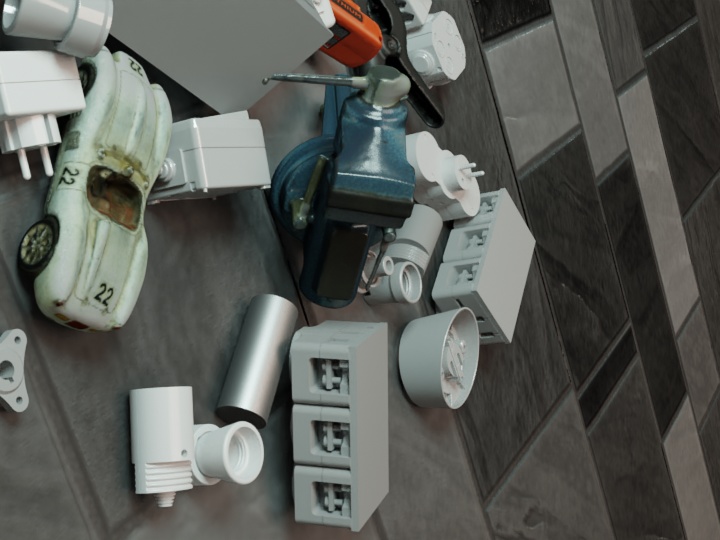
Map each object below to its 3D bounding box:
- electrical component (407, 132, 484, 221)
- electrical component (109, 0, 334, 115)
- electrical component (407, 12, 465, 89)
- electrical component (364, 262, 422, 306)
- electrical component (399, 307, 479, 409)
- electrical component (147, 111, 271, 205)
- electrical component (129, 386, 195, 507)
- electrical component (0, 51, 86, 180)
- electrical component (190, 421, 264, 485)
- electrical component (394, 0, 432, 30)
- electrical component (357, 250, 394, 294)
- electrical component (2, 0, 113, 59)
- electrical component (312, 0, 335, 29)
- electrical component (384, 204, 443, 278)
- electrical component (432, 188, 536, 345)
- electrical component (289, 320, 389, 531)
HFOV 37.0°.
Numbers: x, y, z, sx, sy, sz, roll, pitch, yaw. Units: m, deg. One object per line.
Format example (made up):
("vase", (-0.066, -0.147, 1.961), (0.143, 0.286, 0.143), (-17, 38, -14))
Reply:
("electrical component", (0.093, -0.099, 1.124), (0.138, 0.074, 0.052), (34, 55, -49))
("electrical component", (-0.121, -0.201, 0.776), (0.186, 0.105, 0.060), (33, 25, -49))
("electrical component", (0.073, -0.233, 1.148), (0.080, 0.051, 0.080), (19, 67, -54))
("electrical component", (0.030, 0.015, 1.026), (0.040, 0.046, 0.040), (20, 66, -54))
("electrical component", (0.084, 0.090, 1.074), (0.099, 0.064, 0.099), (20, 66, -54))
("electrical component", (-0.121, -0.085, 0.803), (0.096, 0.062, 0.061), (-11, 92, -57))
("electrical component", (-0.137, 0.123, 0.747), (0.043, 0.043, 0.081), (8, 76, -56))
("electrical component", (-0.212, -0.096, 0.680), (0.066, 0.047, 0.076), (-20, 100, -57))
("electrical component", (-0.105, 0.134, 0.782), (0.045, 0.055, 0.045), (19, 67, -54))
("electrical component", (0.041, -0.297, 1.117), (0.065, 0.047, 0.076), (52, 43, -37))
("electrical component", (0.000, 0.000, 0.969), (0.048, 0.062, 0.048), (19, 67, -54))
("electrical component", (-0.187, -0.159, 0.664), (0.055, 0.045, 0.045), (13, 70, -33))
("electrical component", (-0.065, -0.220, 0.889), (0.061, 0.096, 0.061), (-43, 119, -58))
("electrical component", (0.051, -0.022, 1.071), (0.043, 0.043, 0.081), (57, 40, -33))
("electrical component", (0.134, -0.002, 1.176), (0.089, 0.062, 0.150), (54, 42, -36))
("electrical component", (-0.018, 0.123, 0.879), (0.089, 0.062, 0.150), (-30, 120, -70))
